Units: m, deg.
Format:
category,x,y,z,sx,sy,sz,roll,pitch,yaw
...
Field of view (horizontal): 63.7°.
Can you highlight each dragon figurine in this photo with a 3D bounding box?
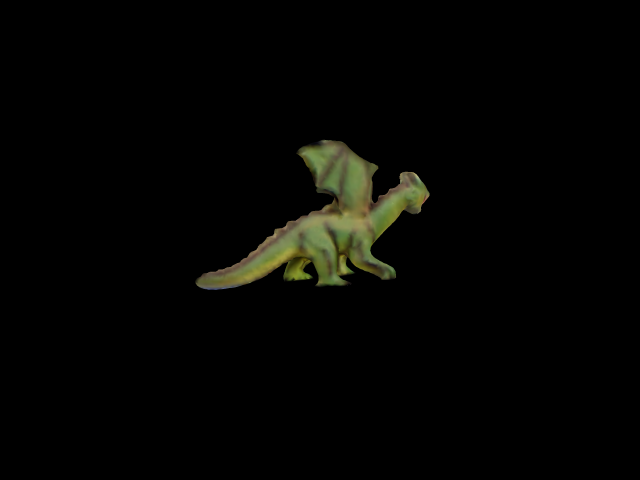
category,x,y,z,sx,sy,sz,roll,pitch,yaw
dragon figurine,0.003,-0.043,0.850,0.411,0.241,0.123,-3,8,-18
